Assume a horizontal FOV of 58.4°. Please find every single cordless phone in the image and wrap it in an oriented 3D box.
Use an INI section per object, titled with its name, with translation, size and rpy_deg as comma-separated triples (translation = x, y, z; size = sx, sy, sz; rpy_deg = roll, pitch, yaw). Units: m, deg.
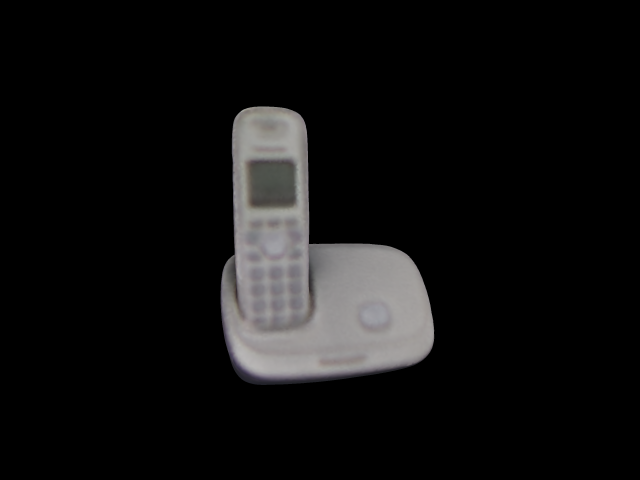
[cordless phone]
translation = 0.004, 0.001, 0.400
size = 0.148, 0.185, 0.094
rpy_deg = -3, 10, -15
